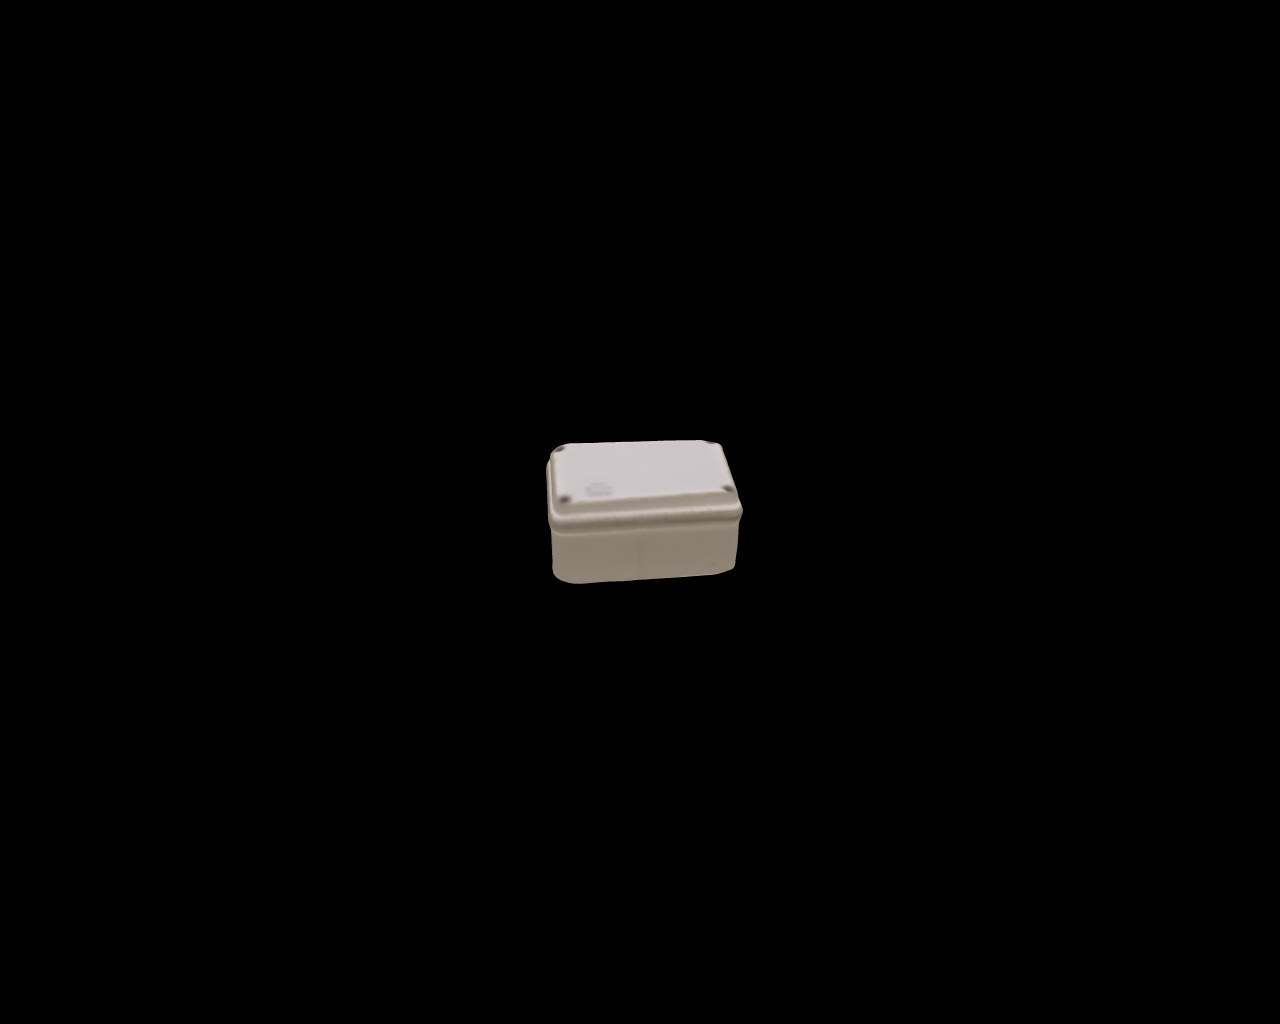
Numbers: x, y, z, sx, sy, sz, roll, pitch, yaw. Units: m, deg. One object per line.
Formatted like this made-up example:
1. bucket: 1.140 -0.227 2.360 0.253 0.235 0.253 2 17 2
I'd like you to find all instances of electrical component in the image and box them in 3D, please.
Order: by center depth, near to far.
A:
1. electrical component: 0.001 -0.003 0.650 0.113 0.057 0.078 -3 32 -5
